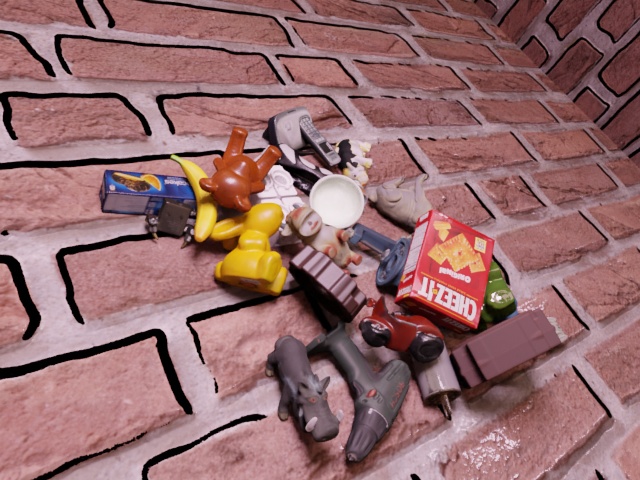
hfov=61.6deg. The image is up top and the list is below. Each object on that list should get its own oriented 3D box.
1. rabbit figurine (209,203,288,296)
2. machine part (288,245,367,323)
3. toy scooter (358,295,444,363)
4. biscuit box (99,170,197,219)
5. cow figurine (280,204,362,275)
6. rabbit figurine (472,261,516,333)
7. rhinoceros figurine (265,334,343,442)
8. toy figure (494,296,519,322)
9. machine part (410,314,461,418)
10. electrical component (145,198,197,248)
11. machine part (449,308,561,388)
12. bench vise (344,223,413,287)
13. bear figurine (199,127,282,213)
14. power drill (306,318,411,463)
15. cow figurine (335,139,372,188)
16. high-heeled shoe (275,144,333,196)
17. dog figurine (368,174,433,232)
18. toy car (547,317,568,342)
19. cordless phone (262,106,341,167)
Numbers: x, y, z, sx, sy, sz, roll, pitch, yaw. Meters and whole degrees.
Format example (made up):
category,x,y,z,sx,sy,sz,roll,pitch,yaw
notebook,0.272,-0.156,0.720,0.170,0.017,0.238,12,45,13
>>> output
category,x,y,z,sx,sy,sz,roll,pitch,yaw
rabbit figurine,-0.127,0.007,1.036,0.163,0.121,0.173,9,73,22
machine part,0.015,0.085,1.034,0.179,0.179,0.056,42,76,8
toy scooter,0.150,0.165,1.047,0.184,0.075,0.135,17,23,-21
biscuit box,-0.319,-0.088,1.053,0.202,0.059,0.063,3,51,-32
cow figurine,-0.002,-0.003,1.111,0.127,0.194,0.085,22,69,36
rabbit figurine,0.343,0.144,1.221,0.159,0.170,0.121,55,16,-56
rhinoceros figurine,-0.024,0.248,0.900,0.073,0.112,0.190,2,43,-35
toy figure,0.416,0.135,1.315,0.089,0.082,0.180,-23,70,-46
machine part,0.225,0.242,1.094,0.079,0.079,0.243,9,47,-27
electrical component,-0.278,-0.033,1.025,0.102,0.078,0.045,24,14,-32
machine part,0.367,0.220,1.088,0.087,0.201,0.201,64,4,18
bench vise,0.158,0.024,1.223,0.240,0.129,0.224,30,39,-13
bear figurine,-0.157,-0.137,1.051,0.120,0.132,0.196,29,12,-7
power drill,0.060,0.254,0.973,0.207,0.086,0.232,43,40,14
cow figurine,0.084,-0.204,1.417,0.098,0.068,0.167,16,41,-12
high-heeled shoe,-0.043,-0.128,1.267,0.145,0.086,0.249,-12,63,-23
dog figurine,0.223,-0.053,1.361,0.172,0.121,0.190,-13,74,-2
toy car,0.527,0.236,1.312,0.201,0.056,0.073,-4,55,-36
cordless phone,-0.041,-0.243,1.363,0.184,0.088,0.146,48,43,8
